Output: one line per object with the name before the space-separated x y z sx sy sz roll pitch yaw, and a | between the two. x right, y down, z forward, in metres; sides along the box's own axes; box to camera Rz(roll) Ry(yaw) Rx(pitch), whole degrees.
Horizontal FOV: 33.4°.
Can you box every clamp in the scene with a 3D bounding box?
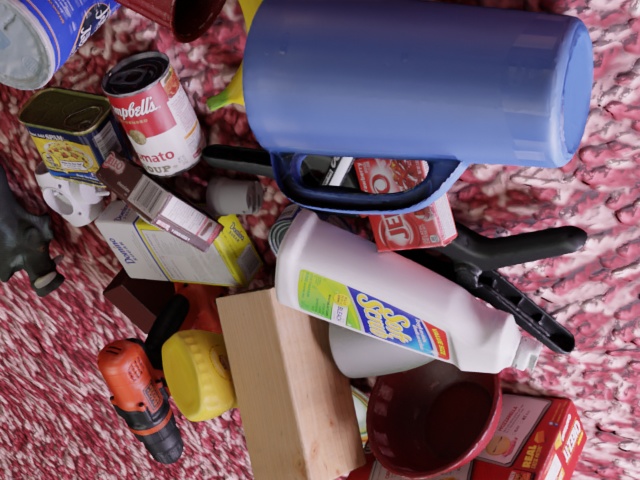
clamp | 0.145 0.018 0.975 0.210 0.036 0.164 21 143 17
clamp | -0.029 -0.071 0.999 0.171 0.039 0.120 41 139 -7

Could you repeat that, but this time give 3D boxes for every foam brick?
foam brick | -0.211 0.066 1.281 0.078 0.053 0.051 47 142 -18

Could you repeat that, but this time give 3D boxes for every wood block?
wood block | -0.030 0.149 1.126 0.091 0.090 0.206 -13 89 44

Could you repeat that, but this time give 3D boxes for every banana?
banana | -0.057 -0.174 0.873 0.069 0.037 0.198 -7 142 -12

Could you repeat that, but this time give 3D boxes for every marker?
marker | 0.025 -0.078 0.940 0.020 0.020 0.121 30 124 3

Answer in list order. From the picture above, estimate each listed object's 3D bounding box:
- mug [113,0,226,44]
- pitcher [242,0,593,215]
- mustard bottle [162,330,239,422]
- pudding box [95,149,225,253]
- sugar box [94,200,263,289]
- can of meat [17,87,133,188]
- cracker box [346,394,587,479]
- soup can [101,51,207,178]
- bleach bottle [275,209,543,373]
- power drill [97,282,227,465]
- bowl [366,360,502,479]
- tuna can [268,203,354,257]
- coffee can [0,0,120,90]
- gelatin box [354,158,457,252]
mug | -0.123 -0.216 0.874 0.081 0.093 0.117 29 178 14
pitcher | 0.072 -0.108 0.802 0.243 0.144 0.149 9 135 25
mustard bottle | -0.080 0.143 1.190 0.058 0.191 0.096 -42 62 36
pudding box | -0.162 -0.040 1.077 0.114 0.039 0.089 38 -177 39
sugar box | -0.157 0.003 1.176 0.177 0.048 0.093 6 137 36
can of meat | -0.252 -0.105 1.112 0.102 0.057 0.084 13 141 26
cracker box | 0.150 0.239 1.120 0.214 0.164 0.072 -1 130 37
soup can | -0.156 -0.119 1.016 0.069 0.068 0.102 7 138 31
bleach bottle | 0.084 0.059 0.990 0.251 0.068 0.103 21 143 12
power drill | -0.164 0.140 1.218 0.057 0.187 0.184 8 136 28
bowl | 0.126 0.173 1.083 0.162 0.162 0.055 -9 146 42
tuna can | -0.007 0.001 1.072 0.086 0.033 0.086 20 142 16
coffee can | -0.231 -0.210 0.904 0.103 0.140 0.103 20 142 16
gelatin box | 0.075 -0.036 0.945 0.073 0.030 0.089 -5 105 41
